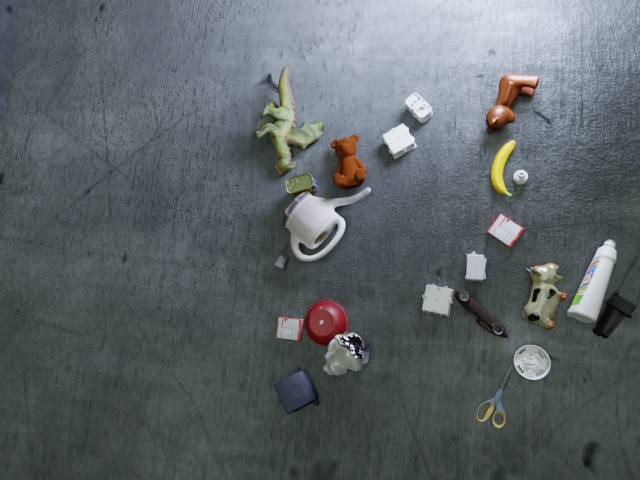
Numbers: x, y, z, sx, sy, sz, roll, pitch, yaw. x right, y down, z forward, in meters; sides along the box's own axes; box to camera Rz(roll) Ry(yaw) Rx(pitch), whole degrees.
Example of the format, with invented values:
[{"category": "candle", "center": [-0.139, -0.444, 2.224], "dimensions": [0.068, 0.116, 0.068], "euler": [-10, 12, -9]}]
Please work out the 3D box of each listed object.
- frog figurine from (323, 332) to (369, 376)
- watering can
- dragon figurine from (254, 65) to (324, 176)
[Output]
[{"category": "frog figurine", "center": [0.085, 0.388, 1.702], "dimensions": [0.138, 0.125, 0.156], "euler": [29, 126, 8]}, {"category": "watering can", "center": [0.006, -0.091, 1.814], "dimensions": [0.226, 0.103, 0.347], "euler": [39, 92, 21]}, {"category": "dragon figurine", "center": [-0.102, -0.443, 1.946], "dimensions": [0.243, 0.122, 0.411], "euler": [21, 87, 3]}]
